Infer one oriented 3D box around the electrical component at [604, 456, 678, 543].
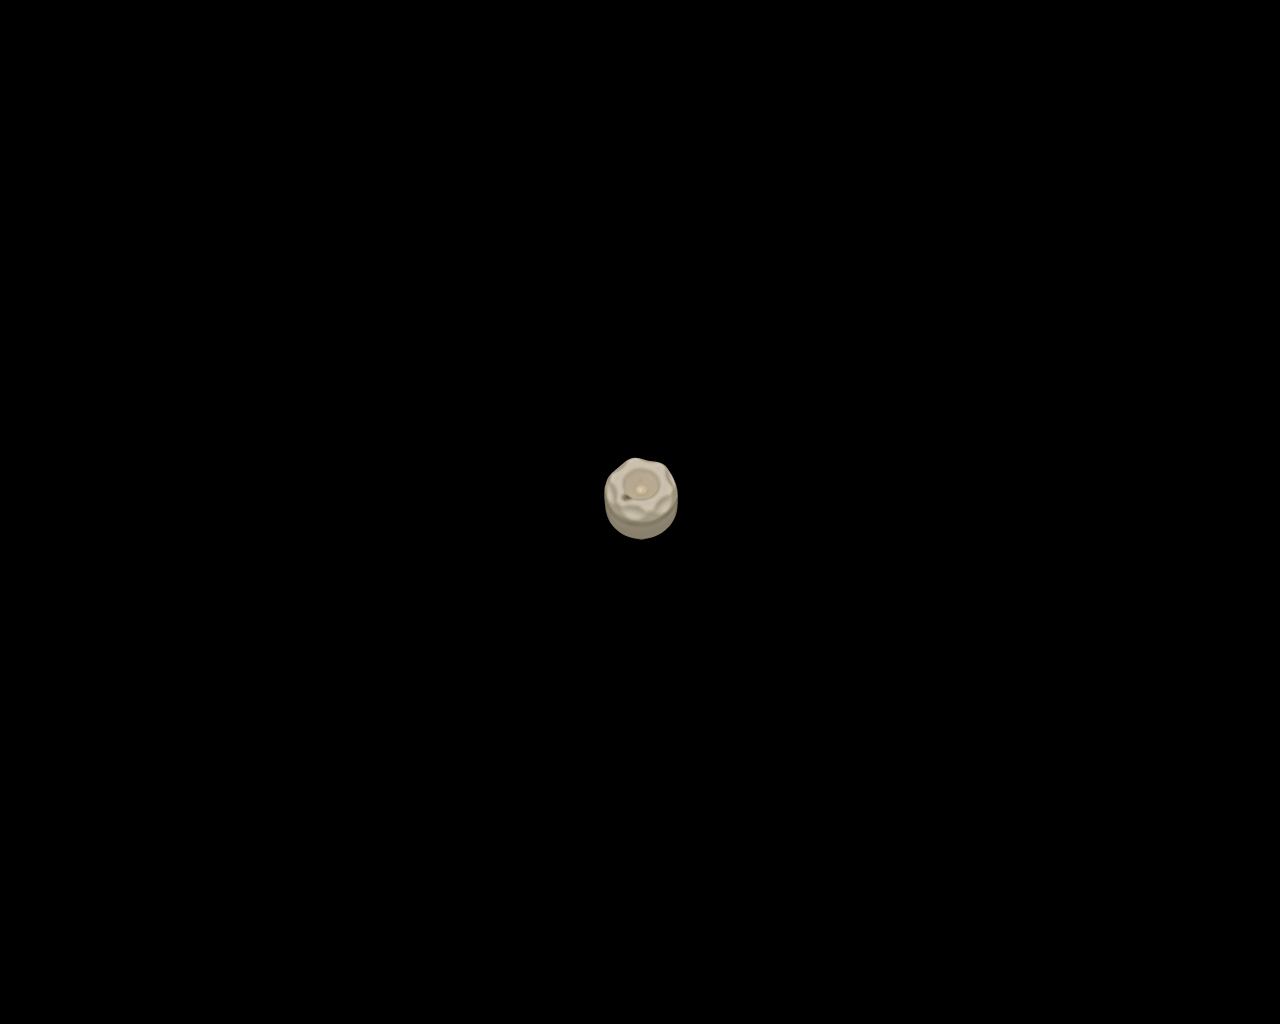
[{"bbox_3d":[0.001,-0.003,0.650,0.043,0.043,0.062,0,-28,0],"label":"electrical component"}]
